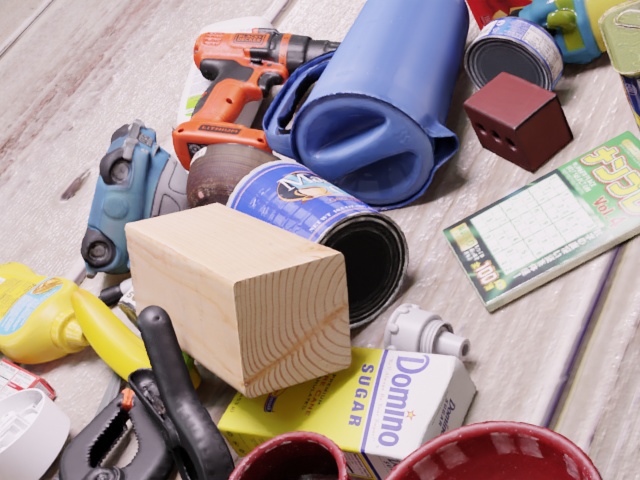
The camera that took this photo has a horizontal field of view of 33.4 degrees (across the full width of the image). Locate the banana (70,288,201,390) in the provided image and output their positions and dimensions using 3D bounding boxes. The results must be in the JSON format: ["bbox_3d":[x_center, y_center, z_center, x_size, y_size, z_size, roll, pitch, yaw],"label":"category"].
[{"bbox_3d":[-0.159,0.097,0.941,0.037,0.070,0.198,-15,22,-40],"label":"banana"}]

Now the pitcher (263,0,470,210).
[{"bbox_3d":[0.059,-0.154,1.020,0.145,0.149,0.242,-45,16,45],"label":"pitcher"}]

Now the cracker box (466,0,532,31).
[{"bbox_3d":[0.233,-0.285,1.013,0.214,0.164,0.072,-13,42,25],"label":"cracker box"}]

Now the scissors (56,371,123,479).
[{"bbox_3d":[-0.217,0.194,0.913,0.096,0.016,0.201,-22,37,14],"label":"scissors"}]

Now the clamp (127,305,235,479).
[{"bbox_3d":[-0.102,0.134,0.807,0.039,0.120,0.172,-25,58,-22],"label":"clamp"}]

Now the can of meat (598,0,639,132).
[{"bbox_3d":[0.274,-0.139,0.880,0.057,0.084,0.102,-19,38,17],"label":"can of meat"}]

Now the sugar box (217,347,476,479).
[{"bbox_3d":[0.018,0.125,0.794,0.177,0.048,0.093,-2,45,37],"label":"sugar box"}]

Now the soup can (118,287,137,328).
[{"bbox_3d":[-0.126,0.044,0.977,0.102,0.068,0.069,-48,39,-19],"label":"soup can"}]

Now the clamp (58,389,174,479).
[{"bbox_3d":[-0.176,0.203,0.835,0.164,0.036,0.210,-9,37,3],"label":"clamp"}]

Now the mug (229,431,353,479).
[{"bbox_3d":[-0.013,0.183,0.719,0.093,0.081,0.117,-38,37,-7],"label":"mug"}]

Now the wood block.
[{"bbox_3d":[-0.069,0.039,0.833,0.090,0.090,0.206,-14,19,-28],"label":"wood block"}]

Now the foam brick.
[{"bbox_3d":[0.174,-0.105,0.941,0.051,0.053,0.078,-39,36,-9],"label":"foam brick"}]

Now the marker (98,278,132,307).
[{"bbox_3d":[-0.166,0.038,1.055,0.121,0.020,0.020,-23,37,12],"label":"marker"}]

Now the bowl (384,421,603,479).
[{"bbox_3d":[0.104,0.191,0.646,0.162,0.055,0.162,-20,38,16],"label":"bowl"}]

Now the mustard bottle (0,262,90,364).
[{"bbox_3d":[-0.285,0.077,1.063,0.192,0.058,0.096,11,48,44],"label":"mustard bottle"}]

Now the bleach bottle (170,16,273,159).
[{"bbox_3d":[-0.119,-0.149,1.201,0.103,0.068,0.250,-7,45,26],"label":"bleach bottle"}]

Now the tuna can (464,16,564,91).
[{"bbox_3d":[0.178,-0.161,0.976,0.086,0.086,0.033,7,49,41],"label":"tuna can"}]

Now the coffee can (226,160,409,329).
[{"bbox_3d":[-0.006,0.001,0.908,0.102,0.102,0.140,-41,37,-11],"label":"coffee can"}]

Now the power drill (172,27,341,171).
[{"bbox_3d":[-0.062,-0.147,1.108,0.184,0.057,0.187,5,48,15],"label":"power drill"}]

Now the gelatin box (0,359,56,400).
[{"bbox_3d":[-0.301,0.161,1.003,0.073,0.030,0.089,12,55,46],"label":"gelatin box"}]
